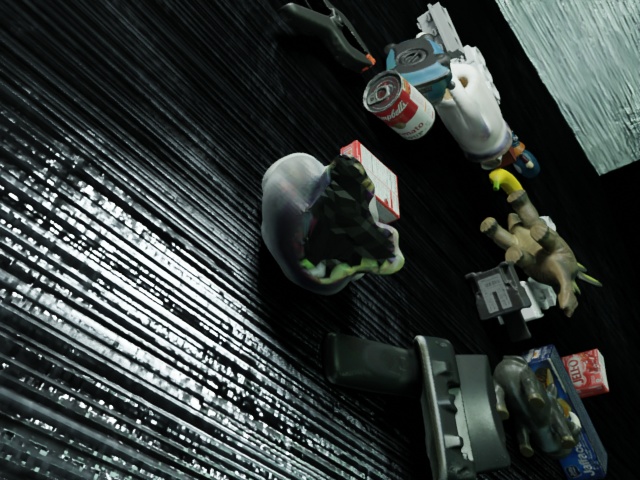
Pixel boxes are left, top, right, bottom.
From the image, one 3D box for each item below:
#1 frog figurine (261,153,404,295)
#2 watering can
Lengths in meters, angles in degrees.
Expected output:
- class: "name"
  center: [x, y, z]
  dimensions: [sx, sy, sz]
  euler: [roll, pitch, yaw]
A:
- class: "frog figurine"
  center: [0.001, -0.025, 0.491]
  dimensions: [0.136, 0.122, 0.161]
  euler: [41, 3, -19]
- class: "watering can"
  center: [0.277, -0.288, 1.025]
  dimensions: [0.221, 0.103, 0.356]
  euler: [48, 23, -31]
